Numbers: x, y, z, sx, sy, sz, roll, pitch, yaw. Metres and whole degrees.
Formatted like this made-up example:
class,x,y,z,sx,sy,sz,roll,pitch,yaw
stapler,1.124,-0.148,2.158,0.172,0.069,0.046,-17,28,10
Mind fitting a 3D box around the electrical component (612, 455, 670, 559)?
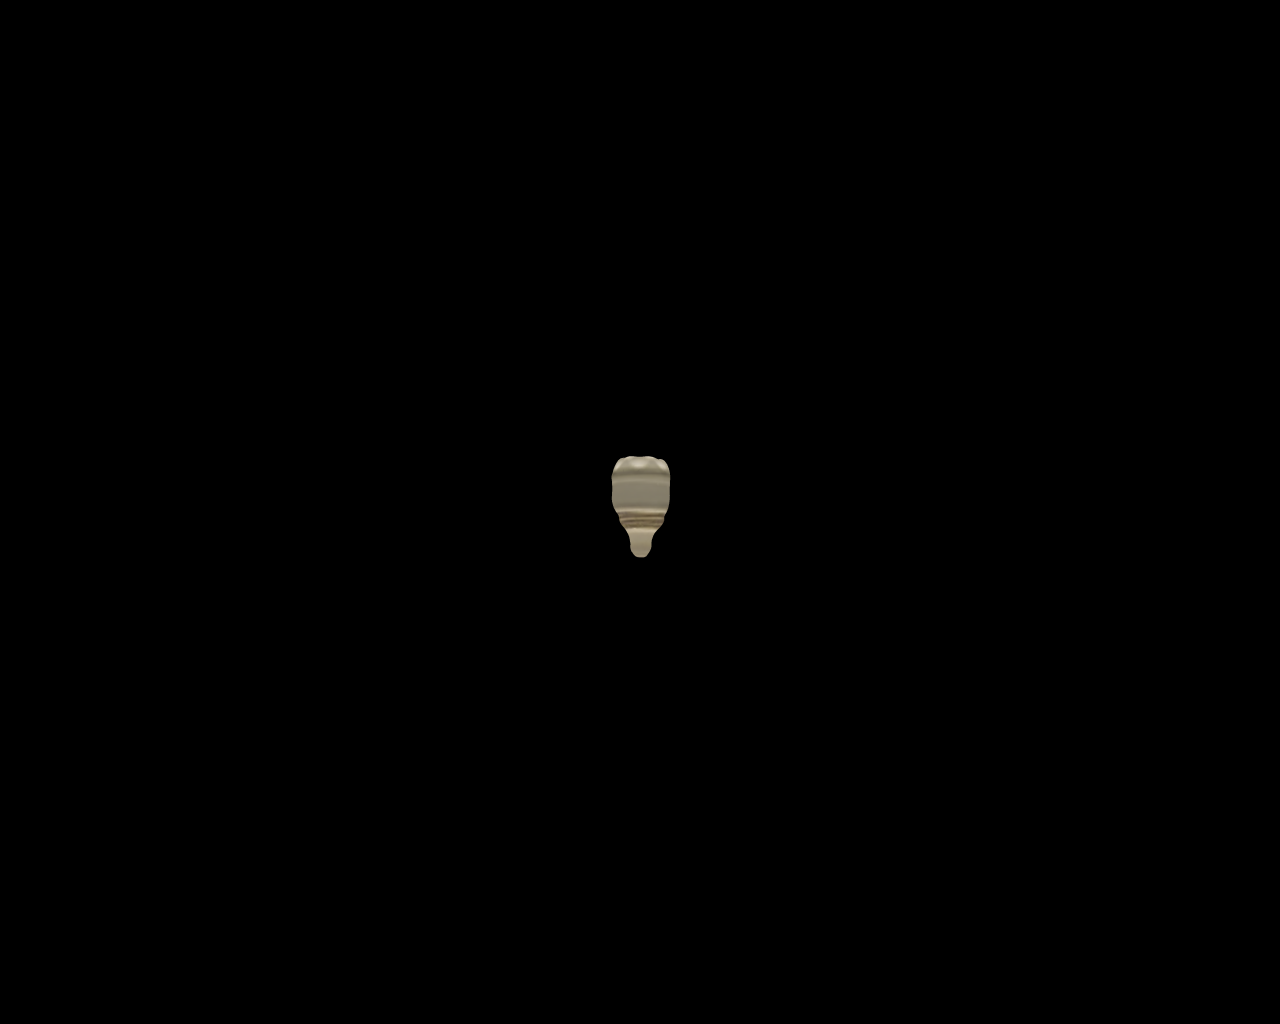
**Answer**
class,x,y,z,sx,sy,sz,roll,pitch,yaw
electrical component,0.001,-0.003,0.650,0.035,0.061,0.035,0,-5,0
